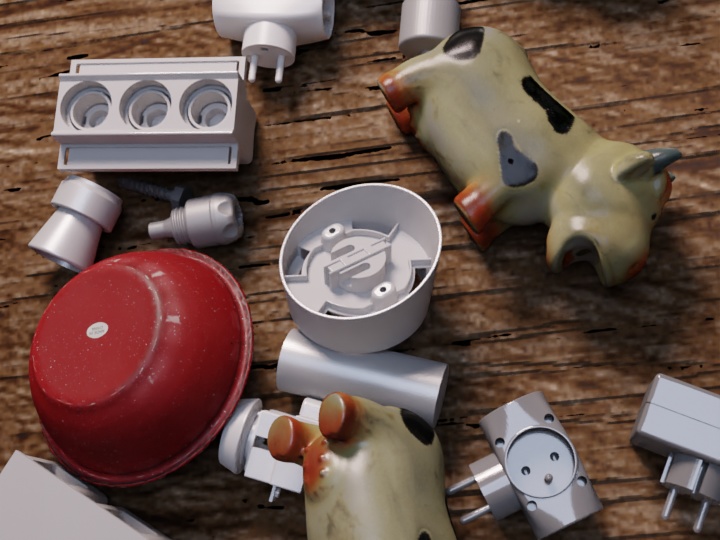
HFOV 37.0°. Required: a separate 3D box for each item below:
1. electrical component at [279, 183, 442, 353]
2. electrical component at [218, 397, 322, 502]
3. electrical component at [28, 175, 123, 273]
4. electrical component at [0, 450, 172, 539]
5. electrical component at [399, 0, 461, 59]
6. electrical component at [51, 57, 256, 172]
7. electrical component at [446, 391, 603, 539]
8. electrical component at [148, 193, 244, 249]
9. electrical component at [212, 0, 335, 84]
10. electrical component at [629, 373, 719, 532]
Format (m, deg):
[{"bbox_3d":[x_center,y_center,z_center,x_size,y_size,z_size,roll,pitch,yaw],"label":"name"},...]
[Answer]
[{"bbox_3d":[0.000,0.000,0.664,0.099,0.064,0.099,0,48,1],"label":"electrical component"},{"bbox_3d":[-0.054,0.107,0.664,0.055,0.048,0.066,15,86,9],"label":"electrical component"},{"bbox_3d":[-0.190,-0.030,0.723,0.045,0.045,0.055,21,78,14],"label":"electrical component"},{"bbox_3d":[-0.207,0.219,0.649,0.105,0.060,0.186,29,81,15],"label":"electrical component"},{"bbox_3d":[0.049,-0.178,0.730,0.040,0.040,0.078,3,75,9],"label":"electrical component"},{"bbox_3d":[-0.135,-0.100,0.725,0.121,0.063,0.078,1,75,9],"label":"electrical component"},{"bbox_3d":[0.091,0.123,0.638,0.079,0.044,0.077,-26,72,0],"label":"electrical component"},{"bbox_3d":[-0.111,-0.031,0.717,0.061,0.035,0.035,-10,73,9],"label":"electrical component"},{"bbox_3d":[-0.061,-0.165,0.741,0.077,0.044,0.079,3,75,10],"label":"electrical component"},{"bbox_3d":[0.198,0.112,0.623,0.083,0.047,0.075,20,78,13],"label":"electrical component"}]
